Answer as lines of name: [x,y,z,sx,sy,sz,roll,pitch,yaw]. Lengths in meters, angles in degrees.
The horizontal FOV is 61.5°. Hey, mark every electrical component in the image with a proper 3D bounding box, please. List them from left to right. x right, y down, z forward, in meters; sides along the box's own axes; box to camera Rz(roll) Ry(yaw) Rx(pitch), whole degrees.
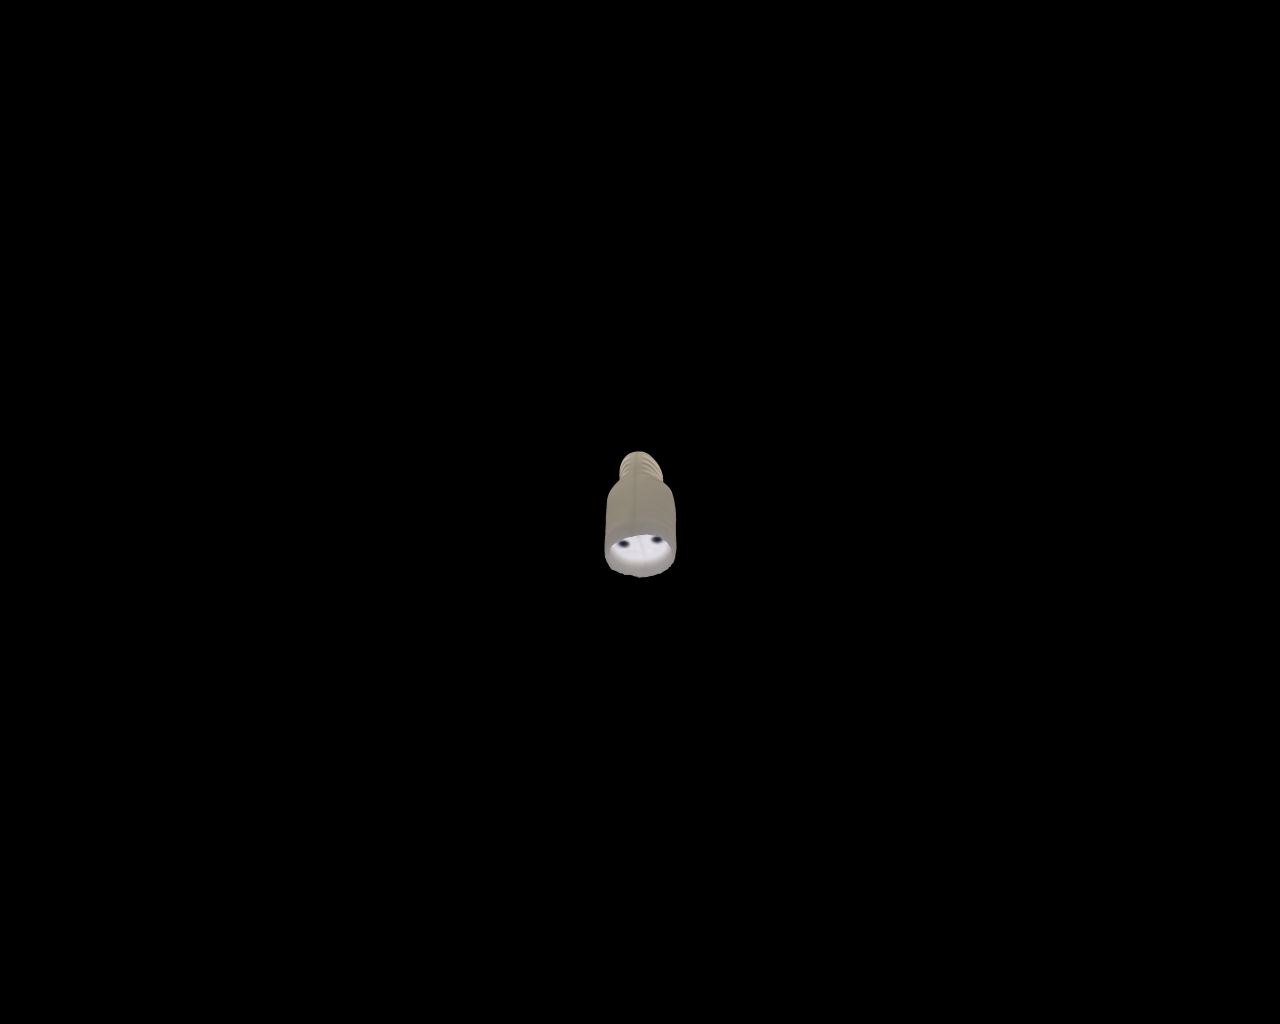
electrical component: [0.001,-0.003,0.650,0.043,0.081,0.043,0,-43,0]
